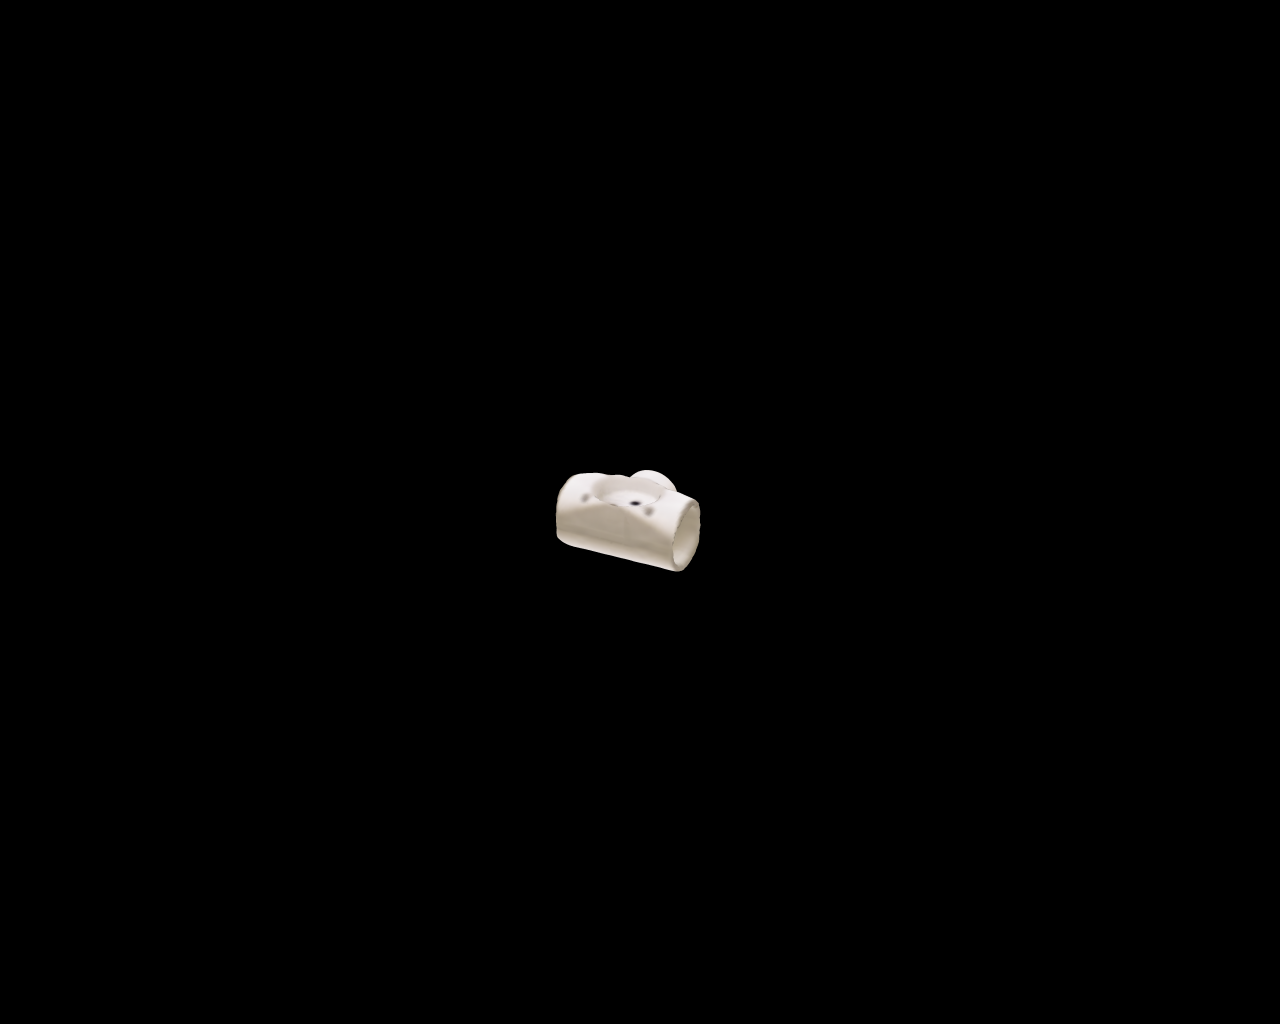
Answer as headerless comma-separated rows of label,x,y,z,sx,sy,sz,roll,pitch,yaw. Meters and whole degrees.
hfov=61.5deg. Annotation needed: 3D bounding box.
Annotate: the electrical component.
electrical component,0.001,-0.003,0.650,0.077,0.044,0.079,13,32,22
